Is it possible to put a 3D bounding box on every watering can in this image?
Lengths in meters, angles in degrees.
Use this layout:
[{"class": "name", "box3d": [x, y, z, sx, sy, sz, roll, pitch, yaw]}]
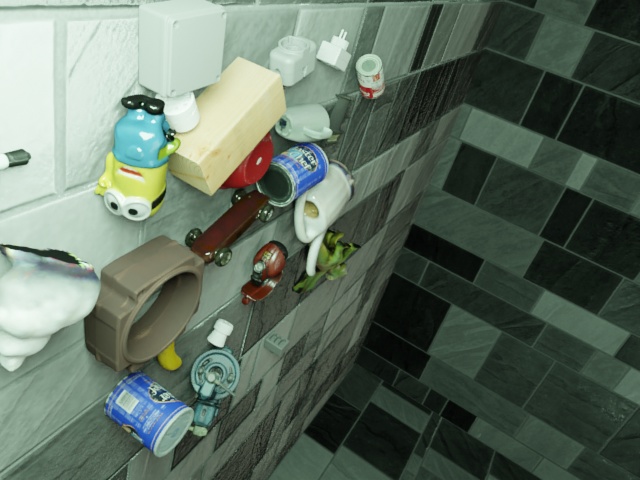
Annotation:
[{"class": "watering can", "box3d": [0.004, -0.070, 1.395, 0.228, 0.104, 0.339, -51, 152, -33]}]

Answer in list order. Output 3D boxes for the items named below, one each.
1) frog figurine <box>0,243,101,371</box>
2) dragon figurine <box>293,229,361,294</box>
[{"class": "frog figurine", "box3d": [-0.353, 0.094, 0.644, 0.137, 0.122, 0.160, 164, -57, -88]}, {"class": "dragon figurine", "box3d": [0.000, 0.084, 1.668, 0.240, 0.123, 0.410, -58, 155, 14]}]
